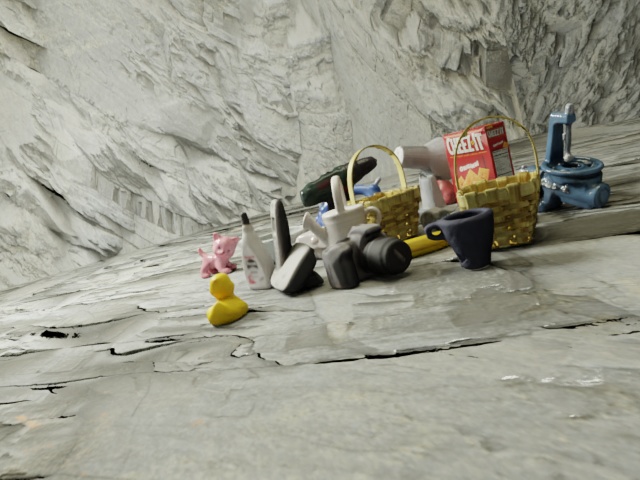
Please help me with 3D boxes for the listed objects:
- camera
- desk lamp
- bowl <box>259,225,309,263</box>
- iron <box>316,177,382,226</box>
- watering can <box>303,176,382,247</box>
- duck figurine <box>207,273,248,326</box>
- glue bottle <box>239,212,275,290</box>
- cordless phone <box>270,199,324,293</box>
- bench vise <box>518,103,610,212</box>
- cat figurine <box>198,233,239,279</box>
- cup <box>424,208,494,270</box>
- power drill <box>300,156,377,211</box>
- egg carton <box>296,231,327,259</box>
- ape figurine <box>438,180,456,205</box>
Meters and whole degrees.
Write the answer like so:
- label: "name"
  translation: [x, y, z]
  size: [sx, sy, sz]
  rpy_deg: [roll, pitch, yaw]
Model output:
- label: "camera"
  translation: [0.093, 0.025, 1.069]
  size: [0.143, 0.101, 0.136]
  rpy_deg: [-20, 10, -28]
- label: "desk lamp"
  translation: [0.293, -0.168, 1.580]
  size: [0.204, 0.213, 0.117]
  rpy_deg: [-19, 9, -21]
- label: "bowl"
  translation: [-0.102, 0.017, 1.542]
  size: [0.167, 0.075, 0.167]
  rpy_deg: [-15, 9, 3]
- label: "iron"
  translation: [0.083, -0.089, 1.681]
  size: [0.258, 0.141, 0.119]
  rpy_deg: [-14, 9, 10]
- label: "watering can"
  translation: [0.048, -0.049, 1.305]
  size: [0.173, 0.194, 0.100]
  rpy_deg: [-17, 9, -10]
- label: "duck figurine"
  translation: [-0.181, 0.106, 1.071]
  size: [0.077, 0.086, 0.104]
  rpy_deg: [-14, 9, 8]
- label: "glue bottle"
  translation: [-0.145, 0.023, 1.250]
  size: [0.077, 0.173, 0.037]
  rpy_deg: [-8, 11, 39]
- label: "cordless phone"
  translation: [-0.067, 0.010, 1.160]
  size: [0.094, 0.185, 0.147]
  rpy_deg: [-18, 9, -18]
- label: "bench vise"
  translation: [0.494, -0.169, 1.214]
  size: [0.122, 0.220, 0.206]
  rpy_deg: [-23, 12, -41]
- label: "cat figurine"
  translation: [-0.281, 0.036, 1.588]
  size: [0.127, 0.118, 0.067]
  rpy_deg: [-12, 9, 19]
- label: "cup"
  translation: [0.241, 0.004, 0.968]
  size: [0.117, 0.095, 0.092]
  rpy_deg: [-12, 9, 17]
- label: "power drill"
  translation: [0.069, -0.103, 1.567]
  size: [0.230, 0.208, 0.075]
  rpy_deg: [-16, 9, -7]
- label: "egg carton"
  translation: [0.013, 0.005, 1.437]
  size: [0.150, 0.069, 0.107]
  rpy_deg: [-10, 10, 32]
- label: "ape figurine"
  translation: [0.382, -0.155, 1.748]
  size: [0.078, 0.092, 0.076]
  rpy_deg: [-16, 9, -4]
